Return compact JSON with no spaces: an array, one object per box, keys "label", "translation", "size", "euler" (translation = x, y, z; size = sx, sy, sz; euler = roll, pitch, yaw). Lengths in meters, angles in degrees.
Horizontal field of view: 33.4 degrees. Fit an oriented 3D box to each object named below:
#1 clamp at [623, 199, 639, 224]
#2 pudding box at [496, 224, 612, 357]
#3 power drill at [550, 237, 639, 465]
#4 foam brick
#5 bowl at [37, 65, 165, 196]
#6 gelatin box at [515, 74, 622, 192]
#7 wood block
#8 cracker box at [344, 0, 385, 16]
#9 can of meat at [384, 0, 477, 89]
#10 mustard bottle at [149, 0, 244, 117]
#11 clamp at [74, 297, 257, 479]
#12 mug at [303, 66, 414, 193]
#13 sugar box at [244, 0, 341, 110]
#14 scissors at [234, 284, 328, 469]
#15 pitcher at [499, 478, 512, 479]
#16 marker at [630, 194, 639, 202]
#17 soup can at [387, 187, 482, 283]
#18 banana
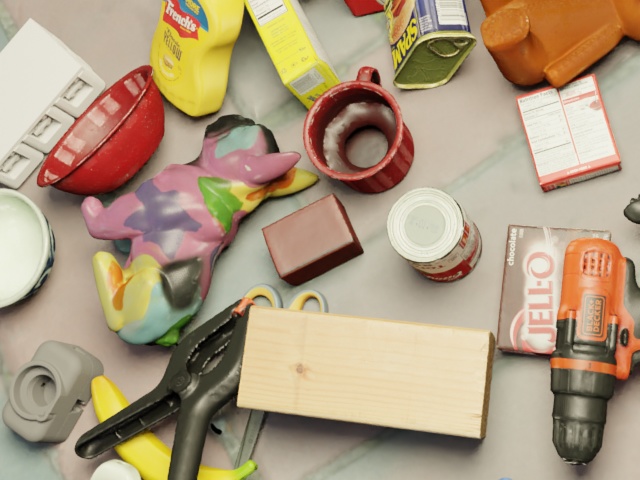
[{"label":"clamp","translation":[0.340,-0.048,0.895],"size":[0.172,0.039,0.120],"euler":[18,72,22]},{"label":"pudding box","translation":[0.204,0.046,0.927],"size":[0.090,0.039,0.113],"euler":[4,80,18]},{"label":"power drill","translation":[0.281,0.096,0.859],"size":[0.187,0.057,0.184],"euler":[6,83,2]},{"label":"foam brick","translation":[-0.007,0.001,0.996],"size":[0.078,0.053,0.051],"euler":[-26,73,6]},{"label":"bowl","translation":[-0.205,-0.097,1.055],"size":[0.162,0.055,0.162],"euler":[-36,26,20]},{"label":"gelatin box","translation":[0.223,-0.096,0.957],"size":[0.073,0.030,0.089],"euler":[-17,74,15]},{"label":"wood block","translation":[0.043,0.114,0.928],"size":[0.206,0.090,0.091],"euler":[6,82,13]},{"label":"cracker box","translation":[0.107,-0.289,0.964],"size":[0.214,0.164,0.072],"euler":[-11,73,15]},{"label":"can of meat","translation":[0.098,-0.199,0.982],"size":[0.057,0.102,0.084],"euler":[-3,73,-15]},{"label":"mustard bottle","translation":[-0.114,-0.215,1.012],"size":[0.058,0.192,0.096],"euler":[-19,59,-32]},{"label":"clamp","translation":[-0.113,0.144,0.958],"size":[0.210,0.036,0.165],"euler":[-49,40,-14]},{"label":"mug","translation":[0.041,-0.102,0.988],"size":[0.093,0.081,0.117],"euler":[1,79,18]},{"label":"sugar box","translation":[-0.040,-0.216,1.033],"size":[0.048,0.093,0.176],"euler":[-31,70,9]},{"label":"scissors","translation":[-0.065,0.128,1.009],"size":[0.096,0.016,0.202],"euler":[31,89,22]},{"label":"pitcher","translation":[0.082,0.295,0.876],"size":[0.243,0.145,0.149],"euler":[-35,83,4]},{"label":"marker","translation":[0.326,-0.020,0.913],"size":[0.121,0.020,0.020],"euler":[13,83,19]},{"label":"soup can","translation":[0.102,-0.003,0.937],"size":[0.069,0.102,0.068],"euler":[-4,78,16]},{"label":"banana","translation":[-0.148,0.199,1.009],"size":[0.198,0.037,0.069],"euler":[24,85,23]}]
